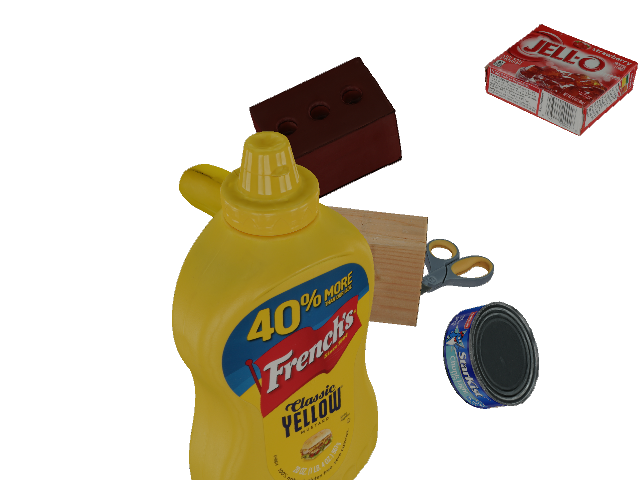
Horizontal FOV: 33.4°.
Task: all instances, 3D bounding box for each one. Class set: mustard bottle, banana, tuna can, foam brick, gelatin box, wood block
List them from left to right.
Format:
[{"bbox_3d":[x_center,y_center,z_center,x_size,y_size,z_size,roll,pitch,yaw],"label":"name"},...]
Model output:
[{"bbox_3d":[-0.077,-0.032,0.857,0.069,0.037,0.198,42,-9,-33],"label":"banana"},{"bbox_3d":[-0.019,0.039,0.479,0.096,0.192,0.058,-23,39,-28],"label":"mustard bottle"},{"bbox_3d":[0.001,0.020,1.091,0.206,0.091,0.090,7,22,4],"label":"wood block"},{"bbox_3d":[0.003,-0.066,0.659,0.078,0.053,0.051,-27,-31,-5],"label":"foam brick"},{"bbox_3d":[0.141,0.095,0.883,0.085,0.086,0.034,0,-13,-42],"label":"tuna can"},{"bbox_3d":[0.181,-0.124,0.808,0.089,0.030,0.073,32,54,31],"label":"gelatin box"}]

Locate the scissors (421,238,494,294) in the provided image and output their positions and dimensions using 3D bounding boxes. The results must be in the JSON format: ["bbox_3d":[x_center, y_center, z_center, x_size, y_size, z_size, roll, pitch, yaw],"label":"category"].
[{"bbox_3d":[0.122,0.038,1.263,0.201,0.016,0.096,-11,40,-36],"label":"scissors"}]
